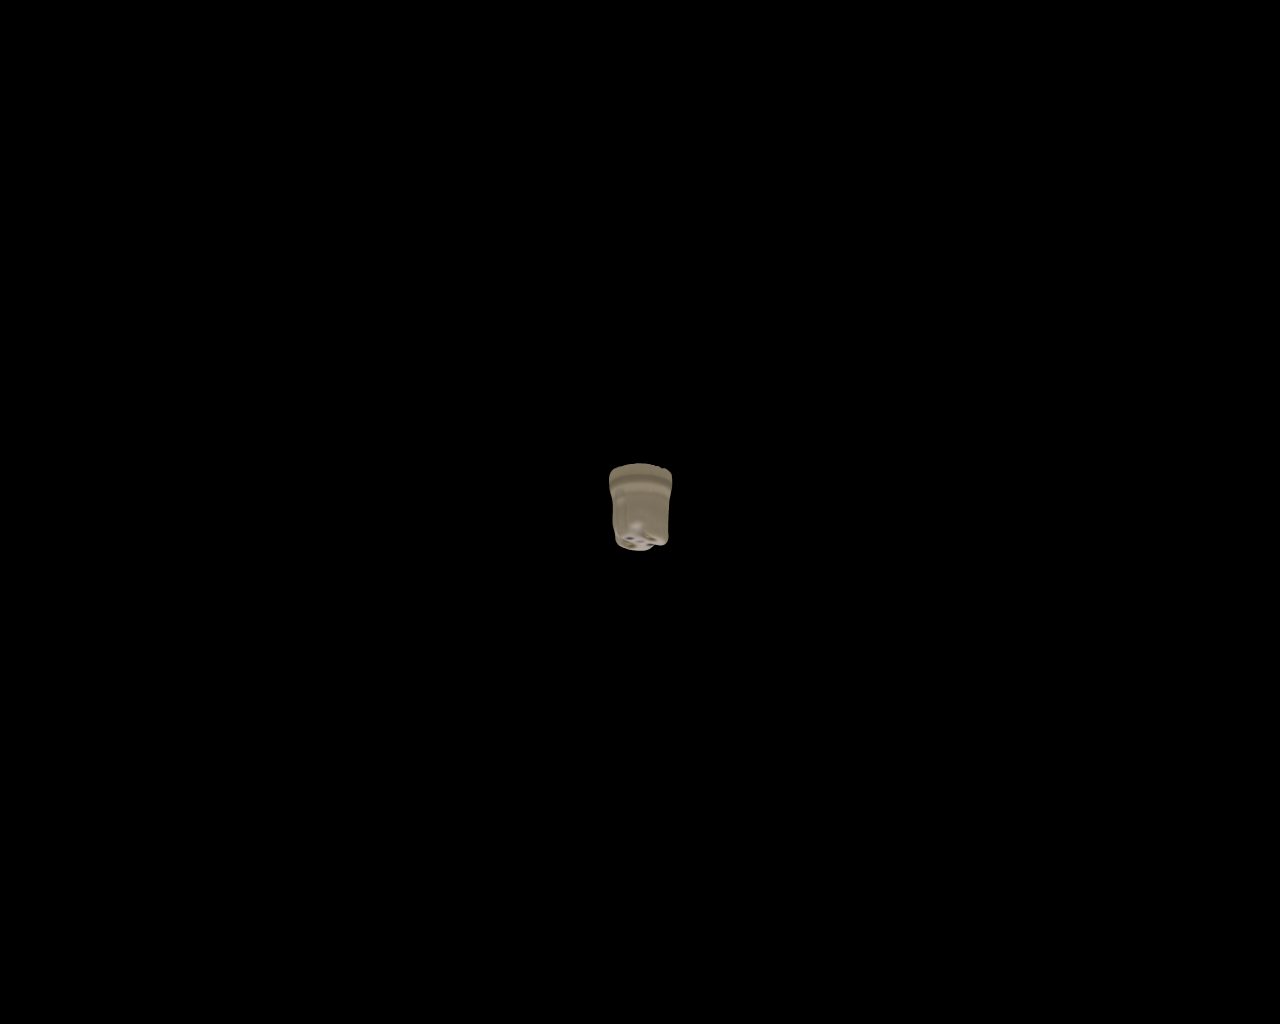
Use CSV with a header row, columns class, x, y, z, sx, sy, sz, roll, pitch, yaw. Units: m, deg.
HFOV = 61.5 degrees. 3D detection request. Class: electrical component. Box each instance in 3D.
class,x,y,z,sx,sy,sz,roll,pitch,yaw
electrical component,0.001,-0.003,0.650,0.040,0.046,0.040,0,-19,0
